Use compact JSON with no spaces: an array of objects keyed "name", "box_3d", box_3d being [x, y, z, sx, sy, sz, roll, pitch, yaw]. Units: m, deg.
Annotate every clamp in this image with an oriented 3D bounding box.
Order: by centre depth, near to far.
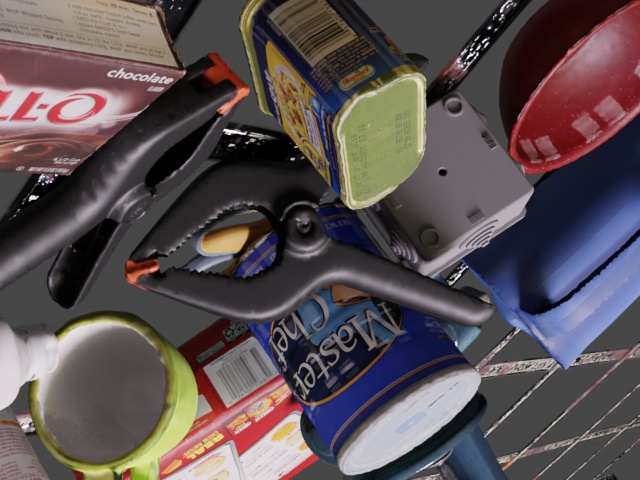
[{"name":"clamp","box_3d":[-0.108,-0.023,0.523,0.172,0.039,0.120,-49,173,15]},{"name":"clamp","box_3d":[-0.004,0.001,0.607,0.209,0.164,0.036,-22,179,-12]}]

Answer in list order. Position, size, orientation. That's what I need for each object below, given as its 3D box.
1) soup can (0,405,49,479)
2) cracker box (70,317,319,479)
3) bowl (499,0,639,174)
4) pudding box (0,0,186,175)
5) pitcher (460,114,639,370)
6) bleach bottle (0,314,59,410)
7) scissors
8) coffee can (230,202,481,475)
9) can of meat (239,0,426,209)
[{"name":"soup can","box_3d":[-0.195,0.142,0.622,0.068,0.102,0.068,-29,153,-17]},{"name":"cracker box","box_3d":[-0.084,0.151,0.813,0.164,0.072,0.213,-33,155,-6]},{"name":"bowl","box_3d":[0.174,-0.119,0.708,0.162,0.055,0.162,-29,153,-17]},{"name":"pudding box","box_3d":[-0.125,-0.063,0.421,0.090,0.039,0.113,-31,163,37]},{"name":"pitcher","box_3d":[0.243,-0.016,0.876,0.243,0.149,0.144,-43,142,4]},{"name":"bleach bottle","box_3d":[-0.235,0.072,0.506,0.250,0.068,0.103,-11,145,-46]},{"name":"scissors","box_3d":[-0.019,0.001,0.712,0.201,0.016,0.096,-1,138,-51]},{"name":"coffee can","box_3d":[0.019,0.061,0.675,0.102,0.140,0.103,-29,154,-16]},{"name":"can of meat","box_3d":[0.009,-0.076,0.543,0.057,0.084,0.102,-32,153,-11]}]
